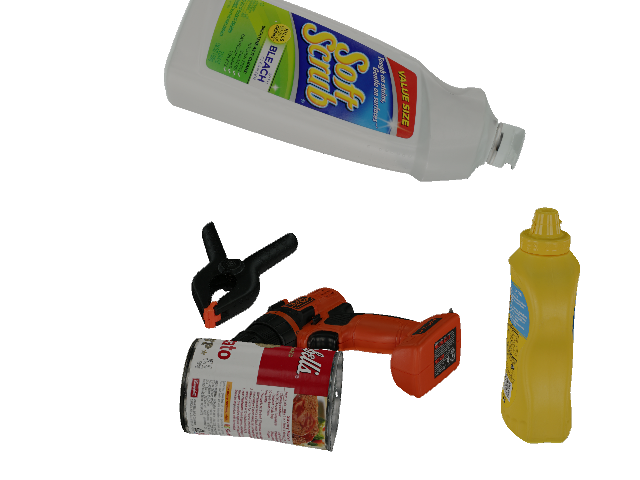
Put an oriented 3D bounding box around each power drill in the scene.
[{"bbox_3d":[0.023,0.096,0.998,0.188,0.057,0.184,9,21,30],"label":"power drill"}]

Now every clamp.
[{"bbox_3d":[-0.093,0.037,1.256,0.120,0.039,0.171,-2,40,9],"label":"clamp"}]

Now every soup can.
[{"bbox_3d":[-0.039,0.105,0.730,0.102,0.068,0.068,5,1,7],"label":"soup can"}]

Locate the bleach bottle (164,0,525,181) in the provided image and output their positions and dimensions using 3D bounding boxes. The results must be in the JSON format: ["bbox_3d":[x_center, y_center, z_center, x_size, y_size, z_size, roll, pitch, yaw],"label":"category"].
[{"bbox_3d":[0.022,-0.108,0.758,0.251,0.102,0.068,17,-19,4],"label":"bleach bottle"}]

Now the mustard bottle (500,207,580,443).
[{"bbox_3d":[0.186,0.067,0.900,0.058,0.192,0.096,0,17,2],"label":"mustard bottle"}]
